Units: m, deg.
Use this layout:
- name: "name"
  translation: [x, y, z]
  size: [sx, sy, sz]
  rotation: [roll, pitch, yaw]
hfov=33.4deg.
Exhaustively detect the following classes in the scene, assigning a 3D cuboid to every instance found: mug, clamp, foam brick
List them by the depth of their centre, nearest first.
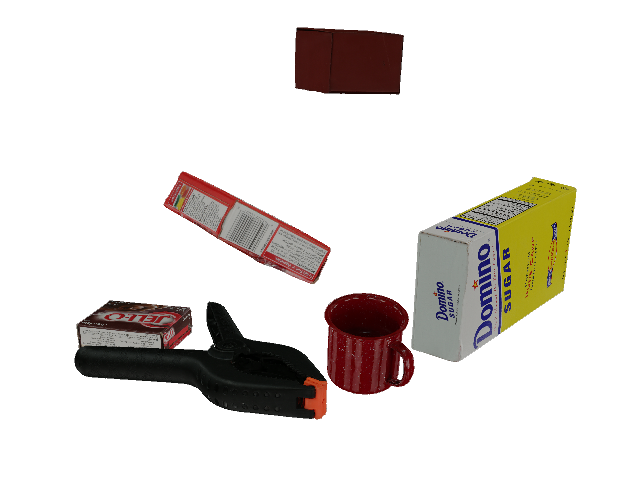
- name: "clamp"
  translation: [-0.074, 0.098, 0.883]
  size: [0.210, 0.036, 0.164]
  rotation: [12, 21, 31]
- name: "foam brick"
  translation: [0.024, -0.151, 0.899]
  size: [0.078, 0.051, 0.053]
  rotation: [-5, 16, -35]
- name: "mug"
  translation: [0.058, 0.122, 1.185]
  size: [0.117, 0.081, 0.093]
  rotation: [27, 37, 36]

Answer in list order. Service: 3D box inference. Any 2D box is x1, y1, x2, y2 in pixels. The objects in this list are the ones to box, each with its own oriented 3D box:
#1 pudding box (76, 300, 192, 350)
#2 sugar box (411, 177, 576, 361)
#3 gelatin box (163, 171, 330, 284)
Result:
- name: "pudding box"
  translation: [-0.223, 0.106, 1.287]
  size: [0.114, 0.039, 0.090]
  rotation: [2, 15, 15]
- name: "sugar box"
  translation: [0.134, 0.018, 0.802]
  size: [0.048, 0.093, 0.175]
  rotation: [15, 24, 32]
- name: "gelatin box"
  translation: [-0.047, -0.008, 0.698]
  size: [0.089, 0.030, 0.073]
  rotation: [28, 0, -40]
